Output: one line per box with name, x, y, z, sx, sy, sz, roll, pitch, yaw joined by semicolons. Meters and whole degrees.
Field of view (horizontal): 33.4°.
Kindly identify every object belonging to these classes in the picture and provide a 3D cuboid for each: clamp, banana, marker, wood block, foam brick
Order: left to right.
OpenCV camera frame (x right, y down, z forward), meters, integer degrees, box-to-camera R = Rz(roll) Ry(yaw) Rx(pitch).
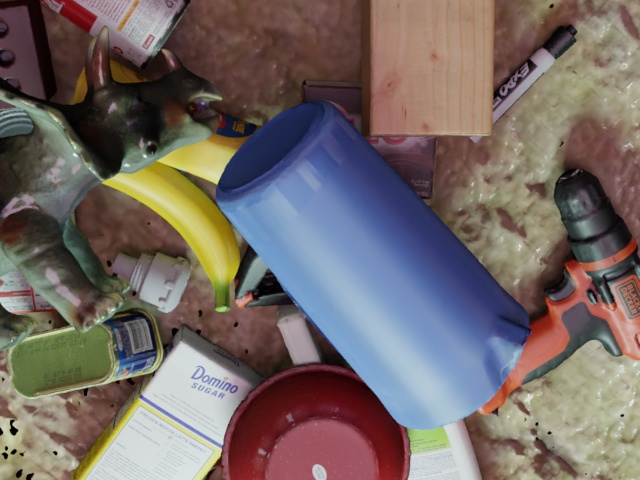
foam brick;-0.239;-0.144;0.827;0.053;0.051;0.078;-8;108;-1
banana;-0.128;-0.029;0.863;0.197;0.069;0.037;44;129;-19
clamp;-0.006;0.001;0.875;0.171;0.039;0.120;-24;124;14
wood block;0.078;-0.180;0.790;0.090;0.091;0.206;-1;95;-3
marker;0.164;-0.129;0.872;0.020;0.020;0.121;42;101;-15

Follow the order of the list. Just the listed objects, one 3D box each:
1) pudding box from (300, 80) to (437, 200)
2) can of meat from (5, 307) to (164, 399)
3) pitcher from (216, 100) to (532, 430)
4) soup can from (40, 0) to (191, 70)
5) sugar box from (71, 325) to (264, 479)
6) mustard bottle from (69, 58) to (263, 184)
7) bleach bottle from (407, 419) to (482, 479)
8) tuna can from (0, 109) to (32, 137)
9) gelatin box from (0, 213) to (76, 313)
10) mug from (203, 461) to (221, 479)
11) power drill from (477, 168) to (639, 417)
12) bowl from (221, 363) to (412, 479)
pudding box;0.038;-0.082;0.870;0.113;0.039;0.090;2;108;-4
can of meat;-0.193;0.093;0.875;0.102;0.083;0.057;-14;87;15
pitcher;0.030;0.019;0.795;0.149;0.145;0.242;-37;114;11
soup can;-0.158;-0.185;0.810;0.102;0.068;0.068;34;103;-14
sugar box;-0.134;0.171;0.940;0.093;0.048;0.176;35;99;-14
mustard bottle;-0.098;-0.081;0.832;0.191;0.096;0.058;23;103;-10
bleach bottle;0.095;0.182;0.948;0.102;0.068;0.251;-11;106;0
tuna can;-0.236;-0.068;0.861;0.086;0.034;0.086;-1;108;-3
gelatin box;-0.239;0.017;0.891;0.073;0.030;0.089;-4;112;-3
mug;-0.061;0.241;0.952;0.117;0.093;0.081;30;101;25
power drill;0.188;0.052;0.913;0.188;0.057;0.184;-27;104;7
bowl;0.000;0.185;0.875;0.162;0.055;0.162;0;92;-5
